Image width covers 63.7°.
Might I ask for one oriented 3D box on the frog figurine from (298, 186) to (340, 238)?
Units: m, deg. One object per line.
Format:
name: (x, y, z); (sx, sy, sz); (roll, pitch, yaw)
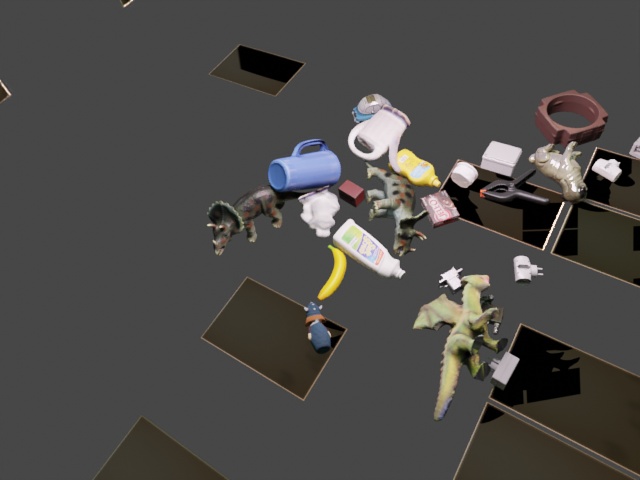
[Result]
frog figurine: (0.005, -0.087, 1.735); (0.138, 0.122, 0.159); (-21, 90, -15)

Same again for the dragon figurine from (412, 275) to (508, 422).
dragon figurine: (0.358, 0.261, 1.411); (0.413, 0.120, 0.245); (-50, 35, -9)

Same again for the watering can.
watering can: (0.237, -0.365, 1.845); (0.224, 0.102, 0.353); (-48, 41, 0)
